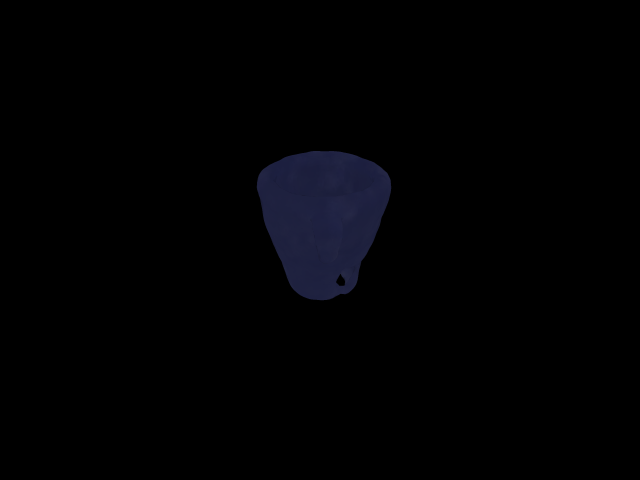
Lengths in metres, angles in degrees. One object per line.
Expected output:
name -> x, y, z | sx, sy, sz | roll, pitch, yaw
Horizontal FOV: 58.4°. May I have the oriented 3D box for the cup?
cup -> 0.004, 0.001, 0.400 | 0.091, 0.095, 0.117 | -2, 31, -3
